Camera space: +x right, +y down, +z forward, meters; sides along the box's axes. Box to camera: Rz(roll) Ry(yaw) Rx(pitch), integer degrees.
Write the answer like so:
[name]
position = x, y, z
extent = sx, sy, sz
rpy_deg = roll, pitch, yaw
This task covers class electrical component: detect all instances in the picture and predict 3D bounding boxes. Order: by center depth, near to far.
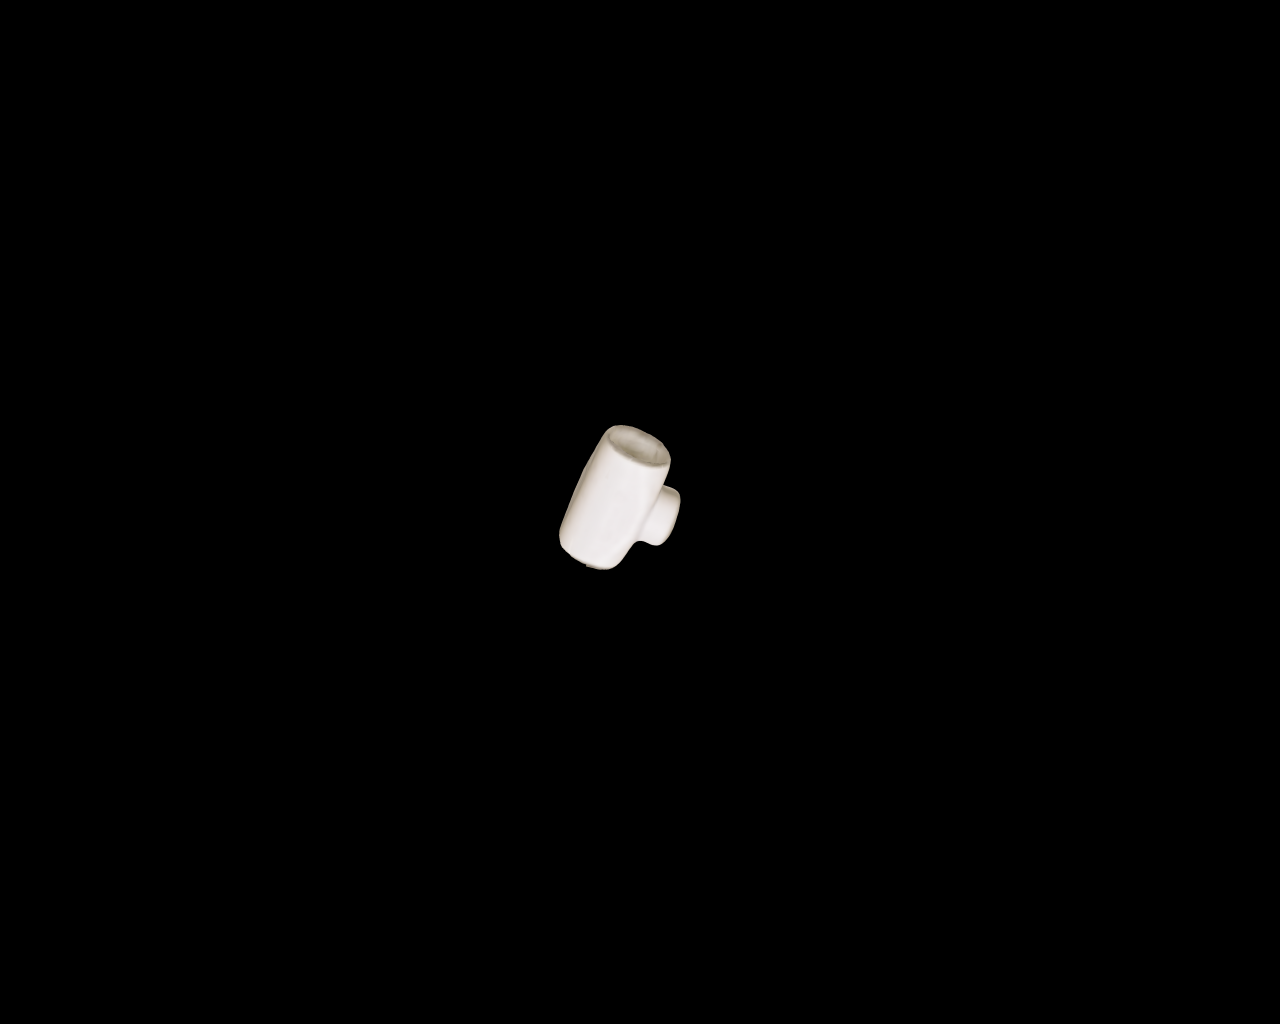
[electrical component]
position = 0.001, -0.003, 0.650
extent = 0.079, 0.077, 0.044
rpy_deg = 21, 28, -12
